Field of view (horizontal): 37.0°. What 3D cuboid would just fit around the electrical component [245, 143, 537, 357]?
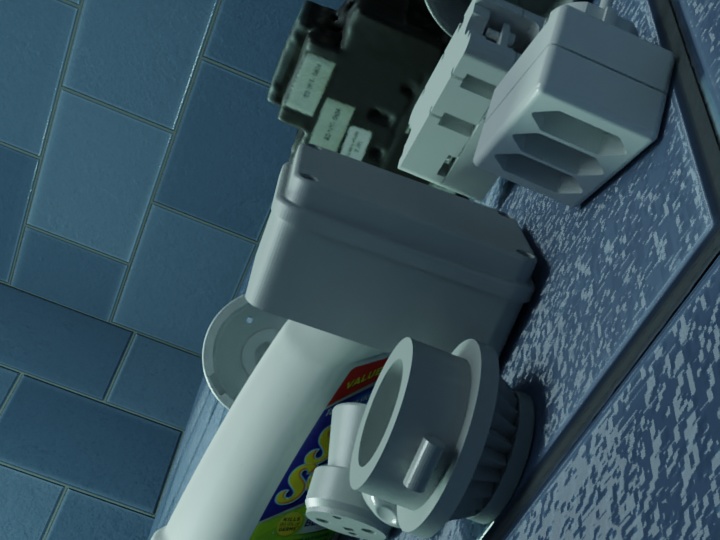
[{"bbox_3d":[0.013,-0.006,0.468,0.078,0.113,0.057,-92,22,-71],"label":"electrical component"}]

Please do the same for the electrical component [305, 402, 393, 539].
[{"bbox_3d":[0.001,0.098,0.525,0.045,0.045,0.055,128,161,-64],"label":"electrical component"}]

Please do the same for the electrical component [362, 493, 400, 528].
[{"bbox_3d":[0.017,0.093,0.471,0.061,0.035,0.035,142,149,-80],"label":"electrical component"}]

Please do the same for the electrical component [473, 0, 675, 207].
[{"bbox_3d":[0.085,-0.076,0.413,0.065,0.047,0.076,129,162,-65],"label":"electrical component"}]

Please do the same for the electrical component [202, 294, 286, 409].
[{"bbox_3d":[-0.075,0.073,0.893,0.060,0.108,0.108,121,170,-79],"label":"electrical component"}]

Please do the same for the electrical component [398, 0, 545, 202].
[{"bbox_3d":[0.064,-0.083,0.537,0.089,0.056,0.050,120,168,-48],"label":"electrical component"}]
